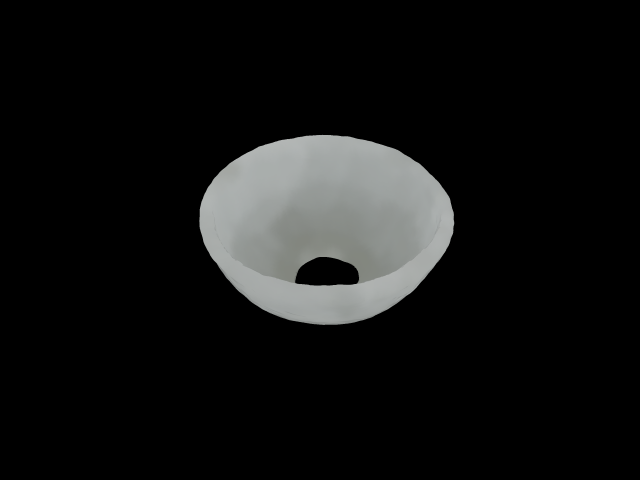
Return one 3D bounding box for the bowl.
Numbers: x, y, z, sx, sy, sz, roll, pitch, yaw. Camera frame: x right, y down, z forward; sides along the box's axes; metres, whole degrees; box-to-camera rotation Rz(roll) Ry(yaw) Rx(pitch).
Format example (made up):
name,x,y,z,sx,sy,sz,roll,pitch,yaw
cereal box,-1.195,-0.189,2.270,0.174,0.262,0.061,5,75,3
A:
name,x,y,z,sx,sy,sz,roll,pitch,yaw
bowl,0.004,0.001,0.400,0.167,0.075,0.167,0,43,0
